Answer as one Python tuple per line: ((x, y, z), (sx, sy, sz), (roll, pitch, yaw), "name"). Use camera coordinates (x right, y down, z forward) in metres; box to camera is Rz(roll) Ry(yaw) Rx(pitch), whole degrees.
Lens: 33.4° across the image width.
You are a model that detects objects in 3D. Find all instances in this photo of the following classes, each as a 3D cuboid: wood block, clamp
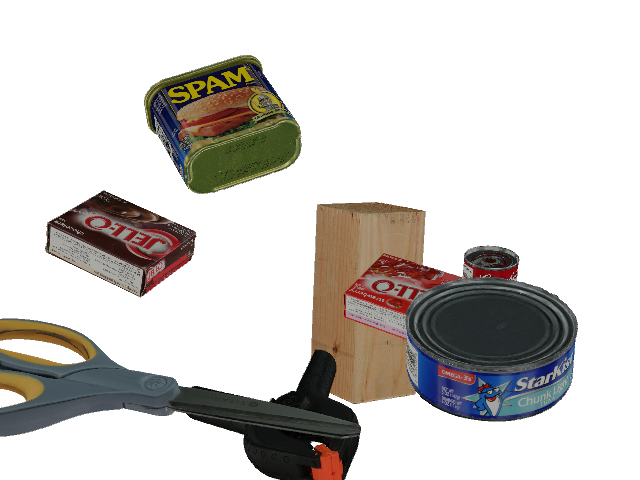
((0.051, 0.065, 1.185), (0.090, 0.206, 0.091), (-3, 10, -34), "wood block")
((-0.032, 0.127, 0.748), (0.120, 0.039, 0.171), (-18, 17, -7), "clamp")

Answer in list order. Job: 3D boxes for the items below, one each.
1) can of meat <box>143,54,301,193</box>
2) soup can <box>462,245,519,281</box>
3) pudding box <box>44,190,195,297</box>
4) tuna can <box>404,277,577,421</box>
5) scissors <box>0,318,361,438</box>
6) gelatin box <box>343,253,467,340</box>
((-0.075, -0.090, 0.837), (0.102, 0.084, 0.057), (-20, -38, -17), "can of meat")
((0.211, 0.066, 1.338), (0.068, 0.102, 0.068), (0, 23, 0), "soup can")
((-0.189, 0.002, 1.015), (0.114, 0.039, 0.089), (22, 29, 17), "pudding box")
((0.086, 0.054, 0.542), (0.086, 0.034, 0.086), (-2, 28, 1), "tuna can")
((-0.092, 0.076, 0.482), (0.202, 0.016, 0.096), (15, 28, 26), "scissors")
((0.075, 0.050, 0.913), (0.089, 0.030, 0.073), (18, 37, 25), "gelatin box")
